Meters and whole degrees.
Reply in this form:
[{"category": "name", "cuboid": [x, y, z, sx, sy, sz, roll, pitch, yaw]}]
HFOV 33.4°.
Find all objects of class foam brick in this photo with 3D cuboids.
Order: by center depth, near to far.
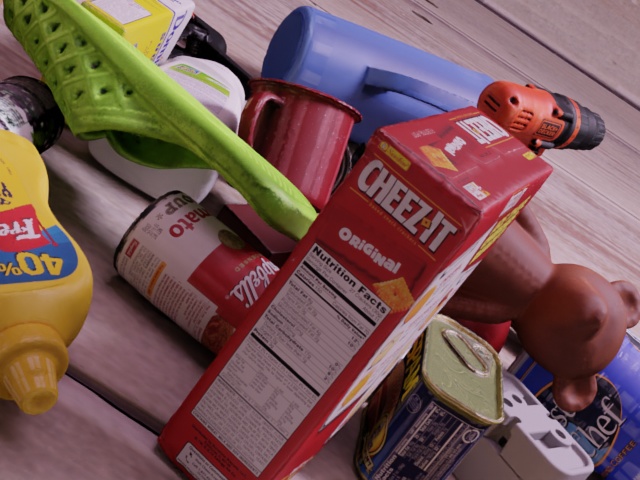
[{"category": "foam brick", "cuboid": [-0.041, 0.009, 0.760, 0.053, 0.051, 0.078, 46, 25, 23]}]

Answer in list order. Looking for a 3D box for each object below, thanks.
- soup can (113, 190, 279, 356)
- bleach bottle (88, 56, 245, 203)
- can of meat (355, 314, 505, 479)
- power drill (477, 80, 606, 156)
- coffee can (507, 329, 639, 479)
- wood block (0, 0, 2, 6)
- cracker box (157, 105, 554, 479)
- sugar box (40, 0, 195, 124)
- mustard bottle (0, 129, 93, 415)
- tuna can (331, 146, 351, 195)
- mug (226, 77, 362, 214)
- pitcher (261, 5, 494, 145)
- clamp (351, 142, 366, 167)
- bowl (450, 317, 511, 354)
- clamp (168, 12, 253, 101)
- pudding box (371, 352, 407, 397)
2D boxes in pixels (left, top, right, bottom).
[{"category": "soup can", "cuboid": [-0.070, 0.025, 0.667, 0.102, 0.069, 0.068, 39, 22, 13]}, {"category": "bleach bottle", "cuboid": [-0.105, -0.105, 0.890, 0.102, 0.068, 0.250, 30, 20, -2]}, {"category": "can of meat", "cuboid": [0.067, 0.107, 0.667, 0.057, 0.084, 0.102, 32, 22, -5]}, {"category": "power drill", "cuboid": [0.180, -0.064, 1.037, 0.184, 0.188, 0.057, 8, 33, -45]}, {"category": "coffee can", "cuboid": [0.226, 0.124, 0.830, 0.140, 0.103, 0.102, 43, 24, 19]}, {"category": "wood block", "cuboid": [-0.272, -0.135, 0.680, 0.090, 0.091, 0.206, 29, 22, -15]}, {"category": "cracker box", "cuboid": [0.021, 0.032, 0.582, 0.072, 0.214, 0.164, 40, 23, 11]}, {"category": "sugar box", "cuboid": [-0.163, -0.156, 0.873, 0.048, 0.093, 0.176, 35, 22, 1]}, {"category": "mustard bottle", "cuboid": [-0.171, 0.015, 0.552, 0.096, 0.058, 0.192, -4, 42, -32]}, {"category": "tuna can", "cuboid": [-0.019, -0.069, 0.906, 0.086, 0.086, 0.034, 24, 23, -24]}, {"category": "mug", "cuboid": [-0.028, -0.072, 0.809, 0.093, 0.081, 0.117, 15, -6, 25]}, {"category": "pitcher", "cuboid": [0.067, -0.159, 1.147, 0.242, 0.149, 0.145, 20, 44, -25]}, {"category": "clamp", "cuboid": [0.044, -0.040, 0.999, 0.164, 0.036, 0.210, 2, 40, -53]}, {"category": "bowl", "cuboid": [0.100, 0.027, 0.850, 0.162, 0.055, 0.162, 41, 3, -3]}, {"category": "clamp", "cuboid": [-0.119, -0.191, 1.076, 0.120, 0.039, 0.171, 29, 22, -16]}, {"category": "pudding box", "cuboid": [0.044, 0.066, 0.781, 0.090, 0.039, 0.113, 42, 20, 23]}]
